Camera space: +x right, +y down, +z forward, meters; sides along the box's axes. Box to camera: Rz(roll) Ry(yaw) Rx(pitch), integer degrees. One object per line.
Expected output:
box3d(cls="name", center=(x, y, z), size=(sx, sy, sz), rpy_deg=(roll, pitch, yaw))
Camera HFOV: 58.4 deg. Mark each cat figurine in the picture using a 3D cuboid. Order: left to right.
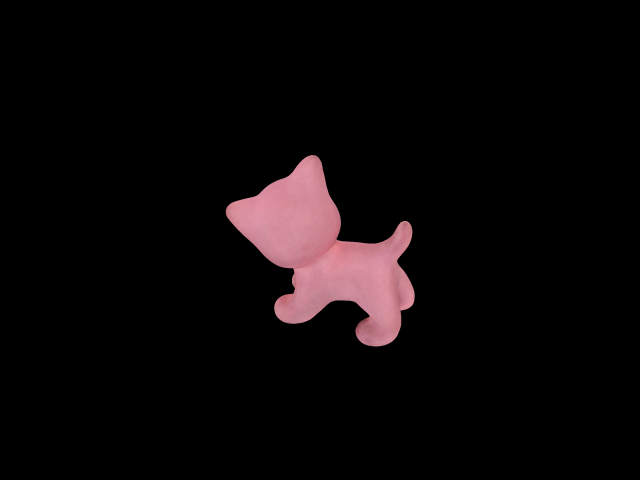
box3d(cls="cat figurine", center=(0.004, 0.001, 0.400), size=(0.127, 0.118, 0.067), rpy_deg=(10, 34, 15))
